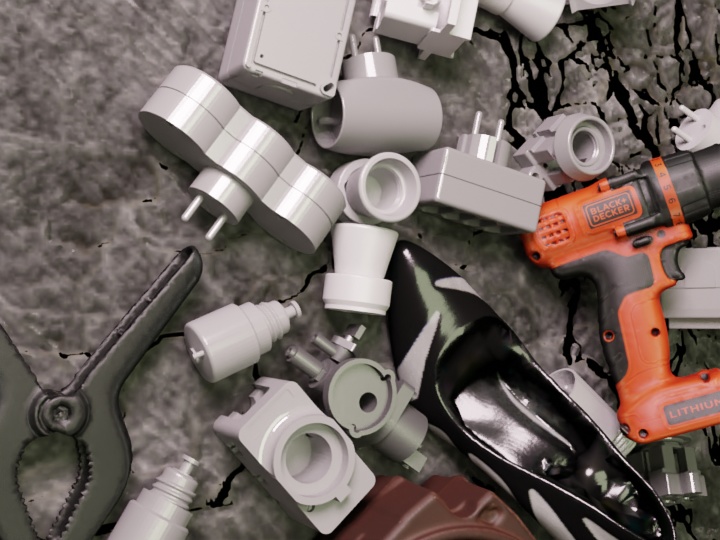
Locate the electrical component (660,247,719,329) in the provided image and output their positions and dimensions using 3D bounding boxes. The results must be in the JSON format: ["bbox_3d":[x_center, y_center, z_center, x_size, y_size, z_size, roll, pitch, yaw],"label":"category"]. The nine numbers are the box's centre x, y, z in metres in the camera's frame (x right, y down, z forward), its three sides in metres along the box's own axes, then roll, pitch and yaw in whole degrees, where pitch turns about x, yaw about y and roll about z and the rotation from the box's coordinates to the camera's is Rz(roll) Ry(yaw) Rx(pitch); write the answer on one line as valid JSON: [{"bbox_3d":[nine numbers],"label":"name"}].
[{"bbox_3d":[0.266,0.013,0.814,0.096,0.062,0.061,2,87,-62],"label":"electrical component"}]

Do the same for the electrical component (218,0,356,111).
[{"bbox_3d":[-0.045,-0.156,0.677,0.062,0.061,0.096,16,82,-25],"label":"electrical component"}]

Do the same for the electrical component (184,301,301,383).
[{"bbox_3d":[-0.073,0.039,0.669,0.078,0.040,0.040,-24,99,-25],"label":"electrical component"}]

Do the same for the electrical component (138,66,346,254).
[{"bbox_3d":[-0.080,-0.053,0.661,0.138,0.052,0.073,40,72,-20],"label":"electrical component"}]

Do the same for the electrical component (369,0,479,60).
[{"bbox_3d":[0.050,-0.213,0.721,0.063,0.079,0.121,13,83,-9],"label":"electrical component"}]

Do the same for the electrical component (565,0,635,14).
[{"bbox_3d":[0.179,-0.223,0.785,0.063,0.081,0.042,-61,141,-45],"label":"electrical component"}]

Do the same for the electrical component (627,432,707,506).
[{"bbox_3d":[0.227,0.145,0.806,0.048,0.066,0.055,9,65,-25],"label":"electrical component"}]

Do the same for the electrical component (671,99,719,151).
[{"bbox_3d":[0.276,-0.101,0.845,0.079,0.043,0.077,28,77,-23],"label":"electrical component"}]

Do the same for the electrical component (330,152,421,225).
[{"bbox_3d":[0.008,-0.052,0.704,0.045,0.055,0.045,1,88,-26],"label":"electrical component"}]

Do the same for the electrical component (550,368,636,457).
[{"bbox_3d":[0.166,0.114,0.784,0.081,0.043,0.043,44,71,-19],"label":"electrical component"}]

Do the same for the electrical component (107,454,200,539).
[{"bbox_3d":[-0.120,0.147,0.642,0.040,0.040,0.078,35,74,-21],"label":"electrical component"}]

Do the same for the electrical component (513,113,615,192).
[{"bbox_3d":[0.150,-0.086,0.775,0.066,0.055,0.048,-47,108,-20],"label":"electrical component"}]

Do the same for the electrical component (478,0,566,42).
[{"bbox_3d":[0.108,-0.196,0.767,0.065,0.044,0.044,21,79,-20],"label":"electrical component"}]

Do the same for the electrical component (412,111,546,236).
[{"bbox_3d":[0.083,-0.071,0.746,0.083,0.047,0.075,16,82,-25],"label":"electrical component"}]

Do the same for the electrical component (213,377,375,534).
[{"bbox_3d":[-0.040,0.116,0.675,0.050,0.056,0.089,-45,107,-21],"label":"electrical component"}]

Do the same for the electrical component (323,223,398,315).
[{"bbox_3d":[0.000,0.000,0.704,0.045,0.045,0.055,9,85,-26],"label":"electrical component"}]

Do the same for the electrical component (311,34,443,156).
[{"bbox_3d":[0.008,-0.118,0.713,0.077,0.043,0.079,-3,79,-32],"label":"electrical component"}]
